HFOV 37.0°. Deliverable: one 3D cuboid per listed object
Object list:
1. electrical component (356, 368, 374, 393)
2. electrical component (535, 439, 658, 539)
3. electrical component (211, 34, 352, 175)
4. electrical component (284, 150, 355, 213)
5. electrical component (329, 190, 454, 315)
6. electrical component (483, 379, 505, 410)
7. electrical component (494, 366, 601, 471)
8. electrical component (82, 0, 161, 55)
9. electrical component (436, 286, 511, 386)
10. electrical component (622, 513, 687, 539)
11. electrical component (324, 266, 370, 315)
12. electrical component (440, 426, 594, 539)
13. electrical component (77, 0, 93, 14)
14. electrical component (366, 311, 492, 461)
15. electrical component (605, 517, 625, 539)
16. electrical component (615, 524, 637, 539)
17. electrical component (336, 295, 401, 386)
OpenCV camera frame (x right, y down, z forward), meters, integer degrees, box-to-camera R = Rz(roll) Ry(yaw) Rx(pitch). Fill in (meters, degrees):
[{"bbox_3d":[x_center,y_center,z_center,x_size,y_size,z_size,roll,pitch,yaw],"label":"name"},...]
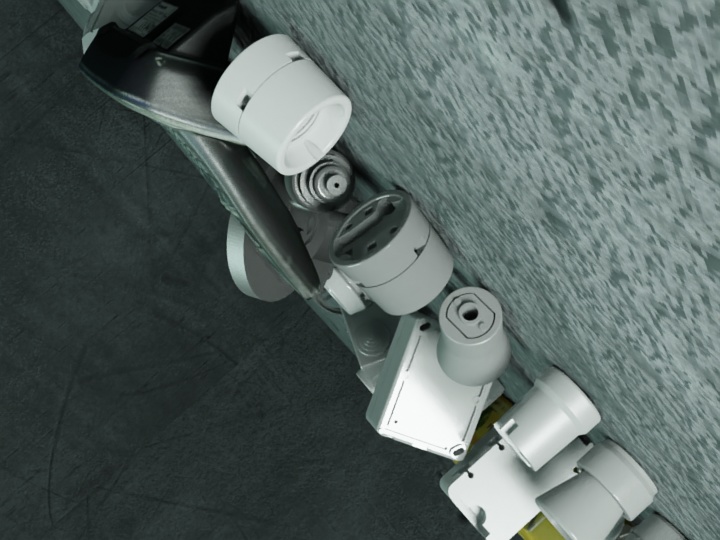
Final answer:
[{"bbox_3d":[0.036,0.085,1.019,0.043,0.077,0.079,48,175,22],"label":"electrical component"},{"bbox_3d":[0.134,0.129,0.612,0.045,0.055,0.045,49,175,6],"label":"electrical component"},{"bbox_3d":[-0.038,-0.080,0.533,0.047,0.055,0.055,44,174,17],"label":"electrical component"},{"bbox_3d":[-0.022,-0.055,0.667,0.040,0.040,0.078,50,175,-15],"label":"electrical component"},{"bbox_3d":[0.019,-0.008,0.592,0.047,0.055,0.055,48,177,-30],"label":"electrical component"},{"bbox_3d":[0.074,0.094,0.872,0.058,0.057,0.078,51,175,-26],"label":"electrical component"},{"bbox_3d":[0.102,0.082,0.591,0.040,0.046,0.040,49,175,5],"label":"electrical component"},{"bbox_3d":[-0.148,-0.157,0.735,0.080,0.051,0.080,10,150,6],"label":"electrical component"},{"bbox_3d":[0.064,0.036,0.611,0.044,0.044,0.065,47,170,22],"label":"electrical component"},{"bbox_3d":[0.186,0.204,0.622,0.052,0.074,0.138,51,175,-25],"label":"electrical component"},{"bbox_3d":[0.000,0.000,0.805,0.066,0.055,0.048,45,174,40],"label":"electrical component"},{"bbox_3d":[0.101,0.129,0.701,0.050,0.089,0.055,49,175,2],"label":"electrical component"},{"bbox_3d":[-0.205,-0.241,0.760,0.108,0.056,0.108,46,174,32],"label":"electrical component"},{"bbox_3d":[0.050,0.068,0.713,0.062,0.096,0.061,20,180,-10],"label":"electrical component"},{"bbox_3d":[0.159,0.159,0.721,0.044,0.044,0.065,47,170,19],"label":"electrical component"},{"bbox_3d":[0.199,0.230,0.731,0.121,0.079,0.063,-141,40,-64],"label":"electrical component"},{"bbox_3d":[0.017,0.050,0.922,0.099,0.048,0.099,61,-171,-68],"label":"electrical component"}]
